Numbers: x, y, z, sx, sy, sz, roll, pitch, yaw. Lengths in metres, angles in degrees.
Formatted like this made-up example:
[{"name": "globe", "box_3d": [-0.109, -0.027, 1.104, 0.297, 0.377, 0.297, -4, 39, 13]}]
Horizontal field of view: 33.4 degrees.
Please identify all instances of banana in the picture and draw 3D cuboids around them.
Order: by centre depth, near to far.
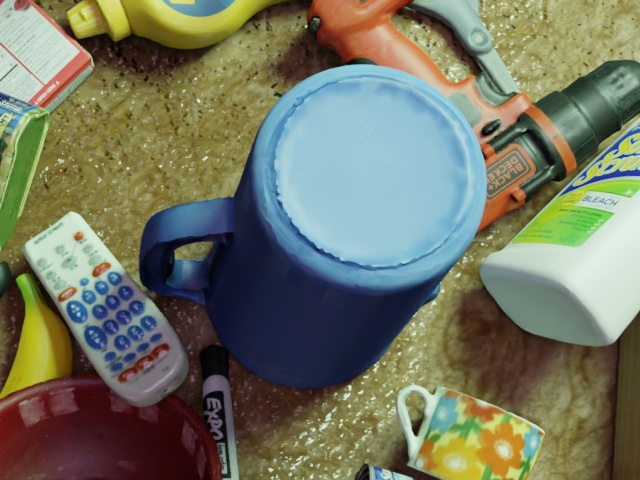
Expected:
[{"name": "banana", "box_3d": [-0.207, 0.119, 0.648, 0.070, 0.037, 0.197, 31, 79, 13]}]

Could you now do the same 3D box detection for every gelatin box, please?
[{"name": "gelatin box", "box_3d": [-0.202, -0.119, 0.687, 0.089, 0.030, 0.073, 44, 82, 2]}]

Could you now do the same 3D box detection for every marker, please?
[{"name": "marker", "box_3d": [-0.060, 0.110, 0.637, 0.020, 0.020, 0.121, -4, 43, -6]}]

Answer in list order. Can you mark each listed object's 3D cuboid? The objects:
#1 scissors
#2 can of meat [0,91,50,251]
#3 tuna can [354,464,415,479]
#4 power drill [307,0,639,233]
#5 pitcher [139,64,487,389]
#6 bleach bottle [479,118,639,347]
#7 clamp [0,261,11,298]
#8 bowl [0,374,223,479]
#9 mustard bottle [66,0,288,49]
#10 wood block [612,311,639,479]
[{"name": "scissors", "box_3d": [0.115, -0.154, 0.728, 0.202, 0.016, 0.096, 44, 80, 2]}, {"name": "can of meat", "box_3d": [-0.220, -0.048, 0.645, 0.084, 0.057, 0.102, 22, 106, 0]}, {"name": "tuna can", "box_3d": [0.032, 0.179, 0.634, 0.033, 0.086, 0.086, 17, 80, -4]}, {"name": "power drill", "box_3d": [0.095, -0.110, 0.687, 0.184, 0.057, 0.187, -36, 88, -2]}, {"name": "pitcher", "box_3d": [-0.004, 0.001, 0.578, 0.149, 0.243, 0.145, -42, 84, -16]}, {"name": "bleach bottle", "box_3d": [0.218, -0.044, 0.689, 0.250, 0.103, 0.068, -46, 112, -17]}, {"name": "clamp", "box_3d": [-0.285, 0.083, 0.644, 0.164, 0.036, 0.210, 11, 83, -5]}, {"name": "bowl", "box_3d": [-0.133, 0.151, 0.590, 0.162, 0.055, 0.162, 0, 40, 0]}, {"name": "mustard bottle", "box_3d": [-0.074, -0.179, 0.693, 0.191, 0.058, 0.096, -27, 82, -8]}, {"name": "wood block", "box_3d": [0.239, 0.134, 0.658, 0.090, 0.090, 0.206, 7, 80, -5]}]
